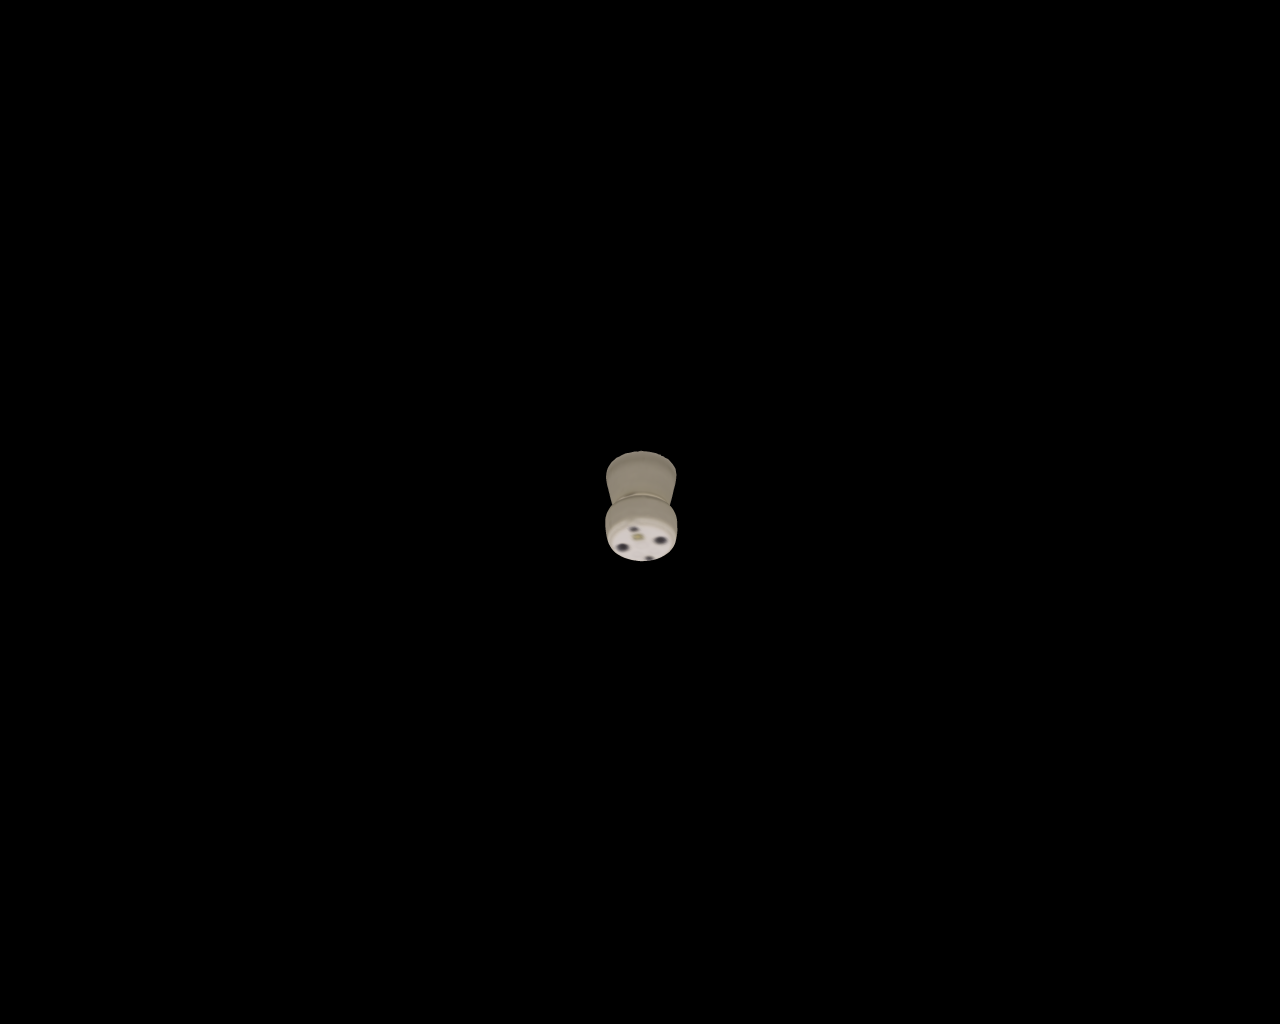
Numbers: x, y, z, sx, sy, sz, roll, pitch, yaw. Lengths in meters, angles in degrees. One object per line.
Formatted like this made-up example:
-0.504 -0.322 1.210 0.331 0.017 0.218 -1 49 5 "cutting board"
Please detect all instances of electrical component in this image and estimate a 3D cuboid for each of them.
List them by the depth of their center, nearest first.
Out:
0.001 -0.003 0.650 0.045 0.055 0.044 0 -38 0 "electrical component"
